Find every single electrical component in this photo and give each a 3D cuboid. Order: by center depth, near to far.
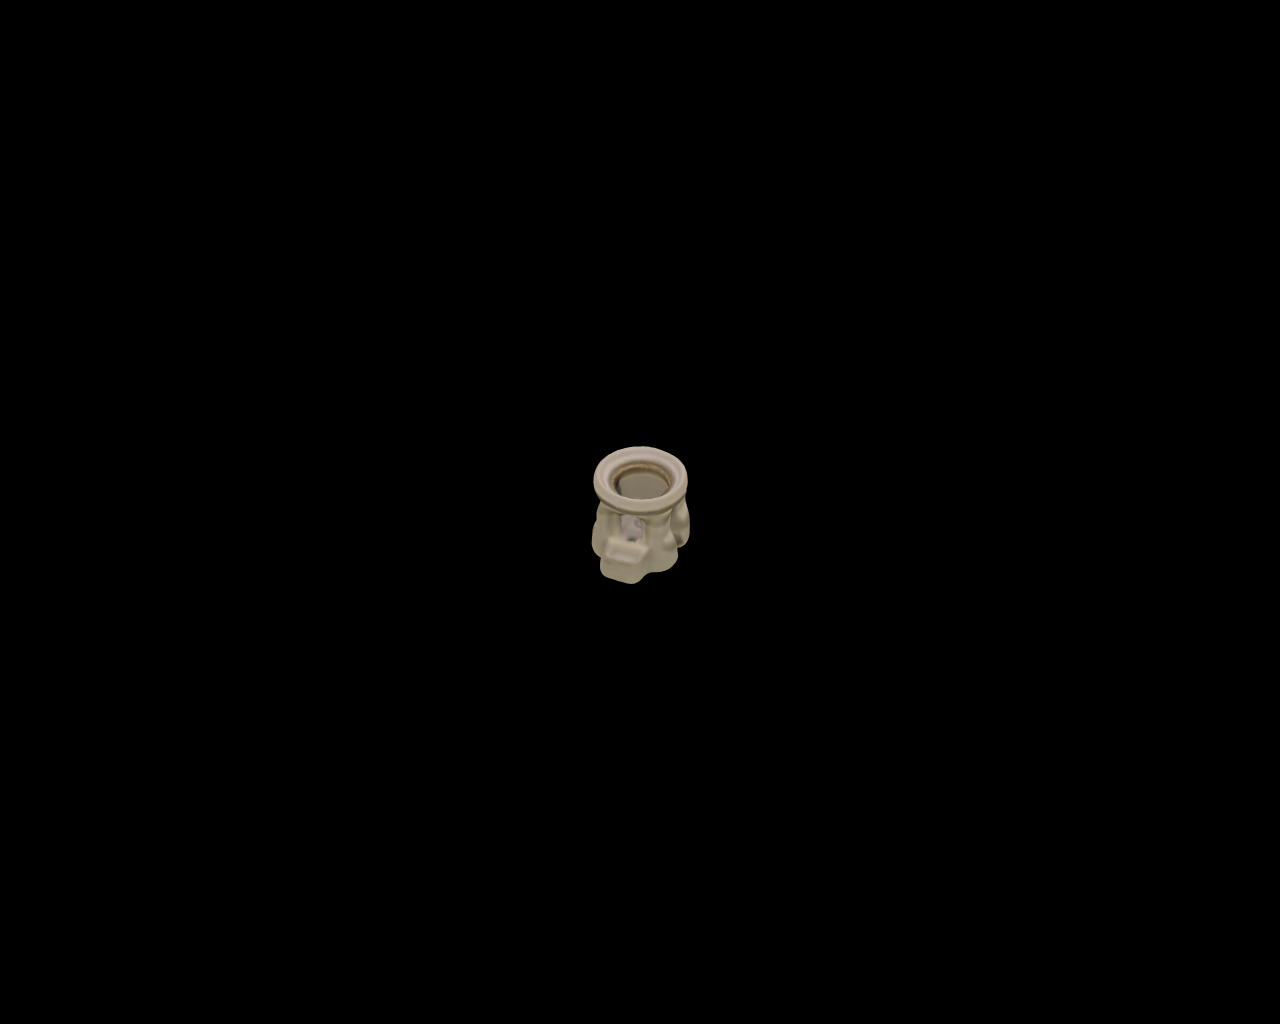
[{"bbox_3d":[0.001,-0.003,0.650,0.058,0.056,0.078,14,42,16],"label":"electrical component"}]
